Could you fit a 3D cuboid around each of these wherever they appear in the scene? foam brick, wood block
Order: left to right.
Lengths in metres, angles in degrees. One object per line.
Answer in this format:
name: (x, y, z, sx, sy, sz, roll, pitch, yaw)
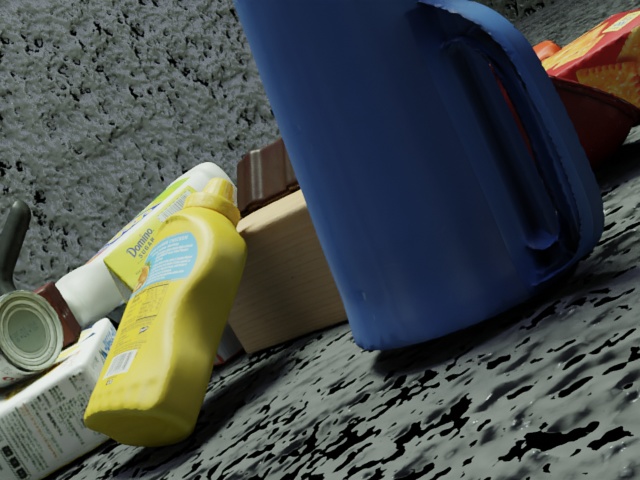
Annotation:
foam brick: (-0.246, 0.073, 0.935, 0.051, 0.053, 0.078, -29, 8, -7)
wood block: (0.016, 0.002, 0.769, 0.207, 0.091, 0.090, -24, 10, 42)

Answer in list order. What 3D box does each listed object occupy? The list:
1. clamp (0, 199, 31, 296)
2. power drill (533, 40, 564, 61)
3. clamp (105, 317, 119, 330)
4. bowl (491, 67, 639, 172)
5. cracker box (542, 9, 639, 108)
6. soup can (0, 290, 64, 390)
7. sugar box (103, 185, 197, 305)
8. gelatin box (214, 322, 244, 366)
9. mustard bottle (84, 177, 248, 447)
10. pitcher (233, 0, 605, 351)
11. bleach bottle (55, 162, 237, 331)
clamp: (-0.331, 0.050, 1.014, 0.120, 0.171, 0.039, -7, -13, 13)
power drill: (0.218, -0.161, 1.206, 0.185, 0.057, 0.187, -30, 9, 20)
clamp: (-0.219, 0.088, 1.215, 0.210, 0.036, 0.164, -20, -18, -2)
bowl: (0.144, -0.078, 0.758, 0.162, 0.055, 0.162, 14, 0, 0)
cracker box: (0.201, -0.118, 0.922, 0.214, 0.072, 0.164, -31, 7, 2)
soup can: (-0.261, 0.085, 0.847, 0.102, 0.068, 0.068, -24, 10, 34)
sugar box: (-0.117, 0.035, 0.889, 0.093, 0.048, 0.176, -42, -18, -17)
gelatin box: (-0.072, 0.073, 0.874, 0.089, 0.030, 0.073, -36, 8, -36)
mustard bottle: (-0.094, 0.040, 0.719, 0.096, 0.058, 0.191, -23, 43, 50)
pitcher: (0.044, -0.073, 0.577, 0.149, 0.243, 0.145, -22, 8, 8)
bleach bottle: (-0.189, 0.021, 1.056, 0.103, 0.068, 0.250, -24, 15, 50)
